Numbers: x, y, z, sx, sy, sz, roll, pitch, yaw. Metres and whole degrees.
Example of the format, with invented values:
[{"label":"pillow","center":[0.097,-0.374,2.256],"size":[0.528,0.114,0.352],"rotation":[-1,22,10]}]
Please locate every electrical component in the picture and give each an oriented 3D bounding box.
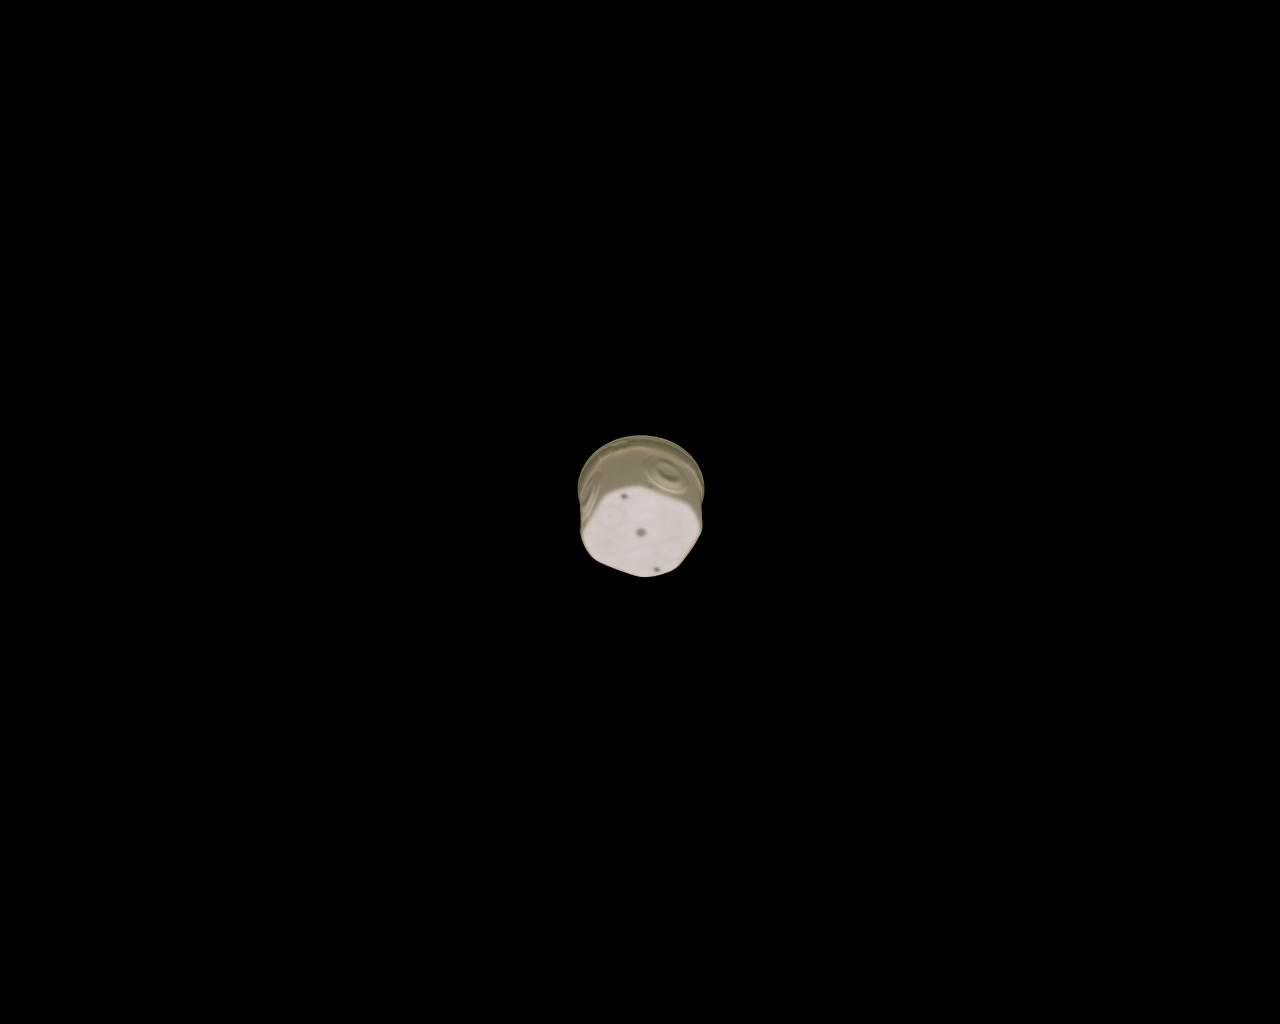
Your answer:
[{"label":"electrical component","center":[0.001,-0.003,0.650],"size":[0.080,0.080,0.051],"rotation":[0,37,0]}]
